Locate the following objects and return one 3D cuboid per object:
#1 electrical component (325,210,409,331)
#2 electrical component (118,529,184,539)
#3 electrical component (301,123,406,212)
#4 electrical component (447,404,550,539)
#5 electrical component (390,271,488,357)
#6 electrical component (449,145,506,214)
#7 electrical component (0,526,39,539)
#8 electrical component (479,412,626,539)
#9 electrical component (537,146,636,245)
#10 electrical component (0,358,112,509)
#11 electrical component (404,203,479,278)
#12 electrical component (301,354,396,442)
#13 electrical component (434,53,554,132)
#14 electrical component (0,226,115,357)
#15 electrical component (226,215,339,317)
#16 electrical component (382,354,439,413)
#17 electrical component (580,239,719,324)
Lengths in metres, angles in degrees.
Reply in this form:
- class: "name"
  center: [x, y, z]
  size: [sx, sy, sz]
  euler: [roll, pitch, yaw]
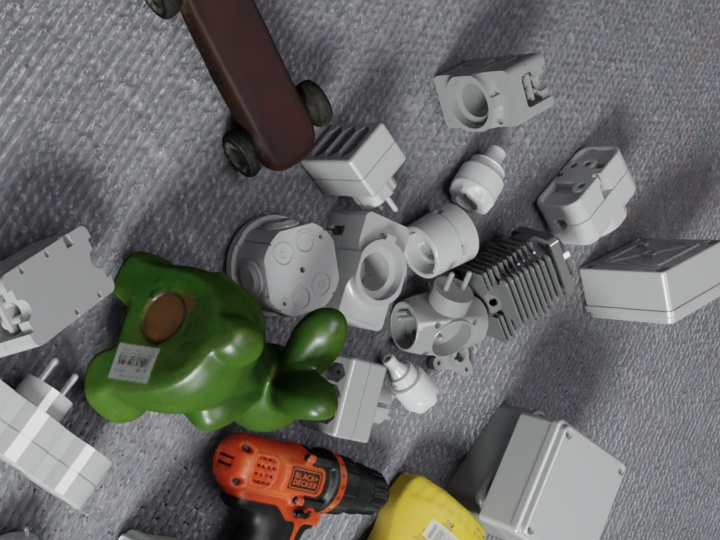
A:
- class: "electrical component"
  center: [0.000, 0.000, 0.886]
  size: [0.050, 0.056, 0.089]
  euler: [22, 81, -39]
- class: "electrical component"
  center: [-0.137, 0.254, 0.768]
  size: [0.056, 0.109, 0.108]
  euler: [21, 82, -41]
- class: "electrical component"
  center: [0.004, -0.076, 0.875]
  size: [0.047, 0.066, 0.076]
  euler: [-52, 123, -23]
- class: "electrical component"
  center: [0.147, 0.194, 1.026]
  size: [0.113, 0.057, 0.078]
  euler: [-52, 123, -23]
- class: "electrical component"
  center: [0.076, 0.033, 0.940]
  size: [0.077, 0.044, 0.079]
  euler: [-3, 130, -32]
- class: "electrical component"
  center: [0.111, -0.085, 0.976]
  size: [0.043, 0.043, 0.062]
  euler: [45, 66, -33]
- class: "electrical component"
  center: [-0.234, 0.214, 0.728]
  size: [0.040, 0.040, 0.078]
  euler: [-14, 104, -37]
- class: "electrical component"
  center: [0.176, 0.200, 0.974]
  size: [0.109, 0.056, 0.108]
  euler: [35, 73, -36]
- class: "electrical component"
  center: [0.227, -0.071, 1.065]
  size: [0.095, 0.054, 0.059]
  euler: [-48, 121, -25]
- class: "electrical component"
  center: [-0.218, 0.094, 0.720]
  size: [0.138, 0.052, 0.073]
  euler: [47, 66, -33]
- class: "electrical component"
  center: [0.068, -0.024, 0.941]
  size: [0.047, 0.055, 0.055]
  euler: [-28, 112, -30]
- class: "electrical component"
  center: [0.000, 0.109, 0.904]
  size: [0.077, 0.047, 0.065]
  euler: [18, 84, -39]
- class: "electrical component"
  center: [0.114, -0.154, 0.940]
  size: [0.056, 0.089, 0.050]
  euler: [-31, 113, -33]
- class: "electrical component"
  center: [-0.214, 0.015, 0.698]
  size: [0.050, 0.056, 0.089]
  euler: [66, 29, -15]
- class: "electrical component"
  center: [-0.059, -0.002, 0.840]
  size: [0.080, 0.051, 0.080]
  euler: [-5, 98, -39]
- class: "electrical component"
  center: [0.041, 0.097, 0.944]
  size: [0.061, 0.035, 0.035]
  euler: [49, 65, -29]
- class: "electrical component"
  center: [0.301, 0.009, 1.099]
  size: [0.109, 0.109, 0.056]
  euler: [-23, 106, -35]
